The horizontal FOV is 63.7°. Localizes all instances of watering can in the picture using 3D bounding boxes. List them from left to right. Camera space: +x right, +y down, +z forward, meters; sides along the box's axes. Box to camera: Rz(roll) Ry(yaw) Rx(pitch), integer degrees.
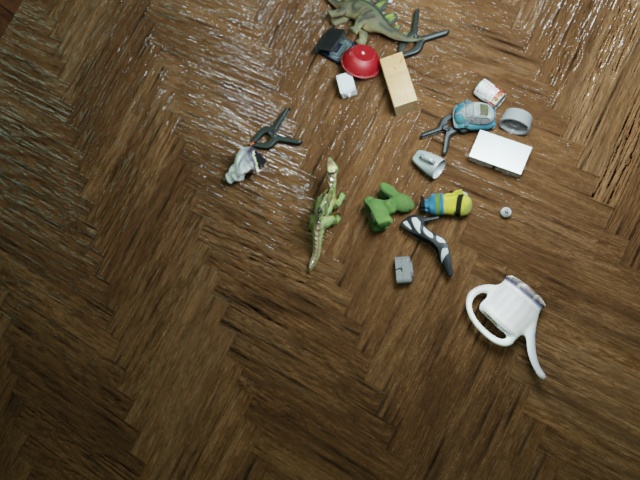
[{"bbox_3d":[0.653,0.266,1.698,0.351,0.103,0.224,43,90,17],"label":"watering can"}]

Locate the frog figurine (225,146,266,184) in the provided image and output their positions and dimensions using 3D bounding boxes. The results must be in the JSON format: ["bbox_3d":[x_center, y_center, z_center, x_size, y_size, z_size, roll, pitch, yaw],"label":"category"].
[{"bbox_3d":[-0.308,-0.295,2.021,0.159,0.120,0.141,-15,44,18],"label":"frog figurine"}]

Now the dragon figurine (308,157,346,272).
[{"bbox_3d":[0.006,-0.093,1.848,0.122,0.240,0.414,11,80,9],"label":"dragon figurine"}]
